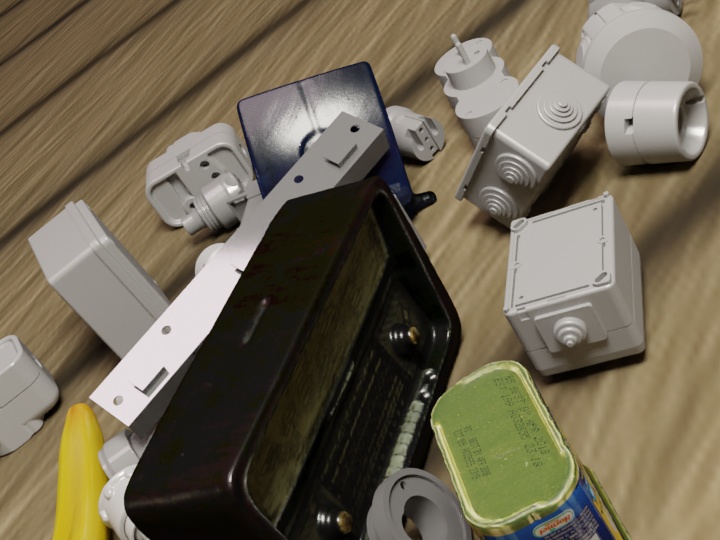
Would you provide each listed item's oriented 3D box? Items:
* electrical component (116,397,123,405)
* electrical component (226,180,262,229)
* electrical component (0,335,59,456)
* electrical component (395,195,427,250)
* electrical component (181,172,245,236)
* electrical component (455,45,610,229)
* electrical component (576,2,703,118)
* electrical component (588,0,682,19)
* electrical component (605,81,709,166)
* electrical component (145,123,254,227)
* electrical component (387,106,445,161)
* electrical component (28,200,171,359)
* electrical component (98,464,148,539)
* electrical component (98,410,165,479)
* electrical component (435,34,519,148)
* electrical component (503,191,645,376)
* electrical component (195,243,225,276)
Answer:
[{"bbox_3d":[-0.124,0.068,0.761,0.077,0.044,0.079,-18,33,24],"label":"electrical component"},{"bbox_3d":[-0.067,-0.046,0.873,0.081,0.042,0.063,-20,37,23],"label":"electrical component"},{"bbox_3d":[-0.289,0.106,0.845,0.095,0.059,0.054,-39,31,-10],"label":"electrical component"},{"bbox_3d":[0.000,0.000,0.730,0.050,0.055,0.089,-1,43,42],"label":"electrical component"},{"bbox_3d":[-0.126,-0.054,0.936,0.062,0.043,0.043,-34,31,2],"label":"electrical component"},{"bbox_3d":[0.114,-0.085,0.711,0.099,0.048,0.099,-51,-9,-26],"label":"electrical component"},{"bbox_3d":[0.188,-0.143,0.736,0.080,0.080,0.051,-27,26,11],"label":"electrical component"},{"bbox_3d":[0.223,-0.211,0.834,0.079,0.044,0.077,-8,39,36],"label":"electrical component"},{"bbox_3d":[0.191,-0.095,0.690,0.047,0.055,0.055,5,47,41],"label":"electrical component"},{"bbox_3d":[-0.150,-0.091,1.000,0.095,0.053,0.059,-29,31,7],"label":"electrical component"},{"bbox_3d":[0.040,-0.109,0.865,0.040,0.040,0.046,-44,38,-18],"label":"electrical component"},{"bbox_3d":[-0.201,0.011,0.850,0.056,0.108,0.109,-40,31,-6],"label":"electrical component"},{"bbox_3d":[-0.127,0.150,0.649,0.048,0.048,0.062,-41,38,-12],"label":"electrical component"},{"bbox_3d":[-0.136,0.118,0.701,0.055,0.045,0.045,-36,31,-3],"label":"electrical component"},{"bbox_3d":[0.090,-0.151,0.843,0.052,0.073,0.138,-28,31,9],"label":"electrical component"},{"bbox_3d":[0.120,0.015,0.593,0.062,0.061,0.096,-17,34,25],"label":"electrical component"},{"bbox_3d":[-0.110,0.000,0.846,0.048,0.048,0.062,-44,26,-18],"label":"electrical component"}]
